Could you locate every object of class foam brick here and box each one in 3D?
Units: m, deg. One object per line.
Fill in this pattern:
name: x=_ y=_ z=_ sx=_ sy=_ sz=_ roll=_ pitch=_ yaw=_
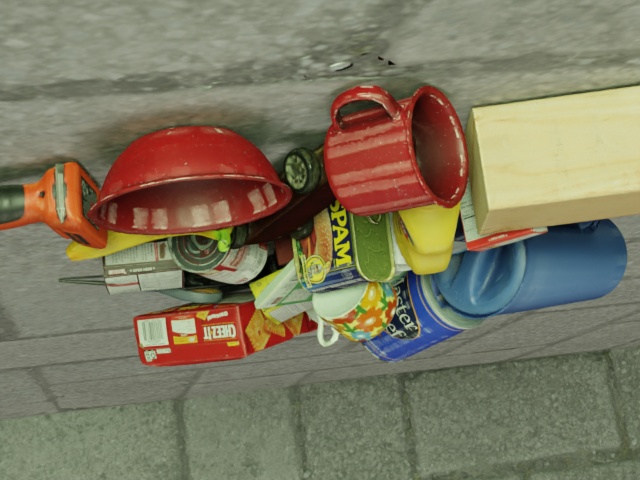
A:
foam brick: x=-0.008 y=0.001 z=1.146 sx=0.053 sy=0.051 sz=0.078 roll=-15 pitch=165 yaw=29

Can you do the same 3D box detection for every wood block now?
wood block: x=0.231 y=-0.069 z=0.890 sx=0.206 sy=0.090 sz=0.091 roll=-7 pitch=167 yaw=1

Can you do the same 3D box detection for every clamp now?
clamp: x=-0.050 y=0.034 z=1.300 sx=0.165 sy=0.036 sz=0.209 roll=-19 pitch=164 yaw=36

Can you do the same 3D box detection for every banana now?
banana: x=-0.150 y=-0.013 z=0.987 sx=0.198 sy=0.037 sz=0.069 roll=-6 pitch=-155 yaw=34

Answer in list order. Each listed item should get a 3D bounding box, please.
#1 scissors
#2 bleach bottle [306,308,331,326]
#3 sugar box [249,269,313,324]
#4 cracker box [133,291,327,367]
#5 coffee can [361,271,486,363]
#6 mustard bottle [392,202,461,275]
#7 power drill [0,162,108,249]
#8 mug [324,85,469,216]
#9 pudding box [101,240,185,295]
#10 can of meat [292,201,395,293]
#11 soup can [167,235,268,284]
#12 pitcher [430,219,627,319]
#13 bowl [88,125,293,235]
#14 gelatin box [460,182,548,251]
scissors: x=-0.206 y=0.060 z=1.301 sx=0.201 sy=0.016 sz=0.096 roll=0 pitch=-168 yaw=-32
bleach bottle: x=0.064 y=0.077 z=1.416 sx=0.103 sy=0.068 sz=0.250 roll=-19 pitch=170 yaw=30
sugar box: x=0.012 y=0.038 z=1.237 sx=0.176 sy=0.048 sz=0.093 roll=-28 pitch=166 yaw=2
cracker box: x=-0.112 y=0.109 z=1.395 sx=0.164 sy=0.072 sz=0.213 roll=-8 pitch=-179 yaw=29
coffee can: x=0.120 y=0.079 z=1.284 sx=0.102 sy=0.103 sz=0.141 roll=2 pitch=157 yaw=-37
mustard bottle: x=0.095 y=-0.031 z=0.959 sx=0.058 sy=0.096 sz=0.191 roll=-7 pitch=168 yaw=2
power drill: x=-0.280 y=-0.013 z=0.907 sx=0.187 sy=0.057 sz=0.184 roll=-8 pitch=167 yaw=0
mug: x=0.050 y=-0.071 z=0.809 sx=0.082 sy=0.093 sz=0.117 roll=-10 pitch=138 yaw=34
pudding box: x=-0.198 y=0.031 z=1.197 sx=0.090 sy=0.039 sz=0.113 roll=-6 pitch=169 yaw=-9
can of meat: x=0.020 y=-0.002 z=1.037 sx=0.084 sy=0.102 sz=0.057 roll=-16 pitch=166 yaw=40
soup can: x=-0.101 y=0.006 z=1.074 sx=0.069 sy=0.068 sz=0.102 roll=-12 pitch=167 yaw=17
pitcher: x=0.251 y=0.012 z=1.210 sx=0.242 sy=0.145 sz=0.149 roll=0 pitch=-176 yaw=-45
bowl: x=-0.105 y=-0.050 z=0.850 sx=0.162 sy=0.055 sz=0.162 roll=-7 pitch=167 yaw=-2
gelatin box: x=0.163 y=-0.041 z=0.974 sx=0.073 sy=0.089 sz=0.030 roll=-19 pitch=166 yaw=41
